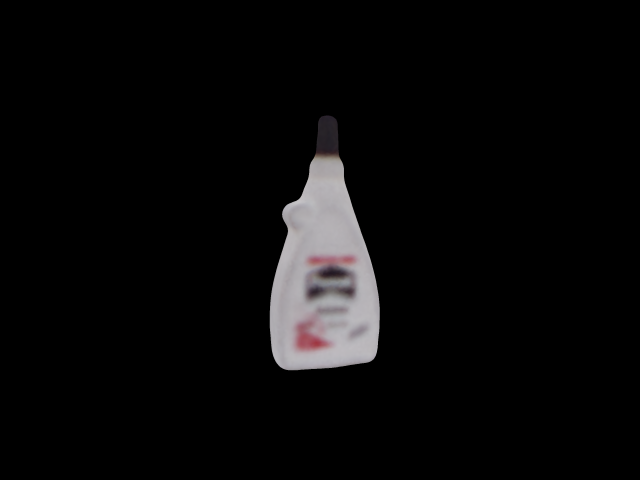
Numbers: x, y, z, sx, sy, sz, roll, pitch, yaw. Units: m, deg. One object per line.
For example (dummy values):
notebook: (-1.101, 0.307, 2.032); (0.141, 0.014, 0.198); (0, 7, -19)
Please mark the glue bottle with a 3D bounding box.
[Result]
glue bottle: (0.004, 0.001, 0.400); (0.078, 0.173, 0.037); (-3, 7, -19)
